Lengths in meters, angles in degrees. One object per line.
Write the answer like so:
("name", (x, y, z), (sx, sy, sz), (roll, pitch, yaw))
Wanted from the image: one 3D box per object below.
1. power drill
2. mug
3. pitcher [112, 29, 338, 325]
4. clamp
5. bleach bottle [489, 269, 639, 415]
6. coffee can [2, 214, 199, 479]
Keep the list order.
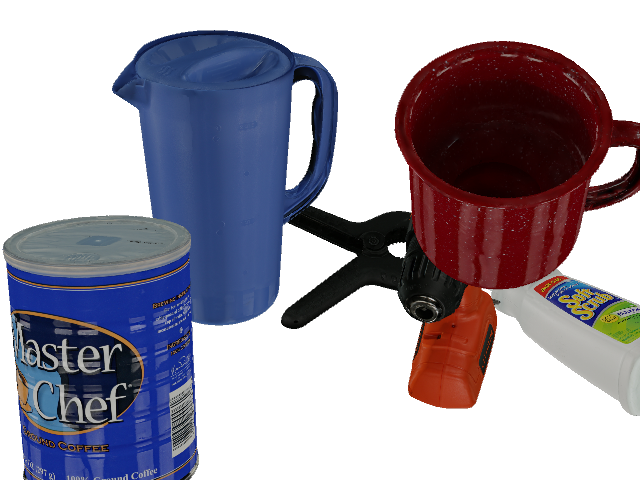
("power drill", (0.092, 0.031, 0.743), (0.057, 0.188, 0.184), (11, 45, 15))
("mug", (0.094, -0.032, 0.493), (0.117, 0.093, 0.081), (-6, -34, 3))
("pitcher", (-0.079, -0.052, 0.931), (0.149, 0.243, 0.144), (16, 34, 22))
("clamp", (0.047, 0.020, 1.058), (0.210, 0.164, 0.036), (2, -40, -4))
("bleach bottle", (0.244, 0.079, 1.040), (0.102, 0.068, 0.251), (-17, 26, -27))
("coffee can", (-0.123, 0.065, 0.610), (0.103, 0.140, 0.103), (0, 16, 0))
